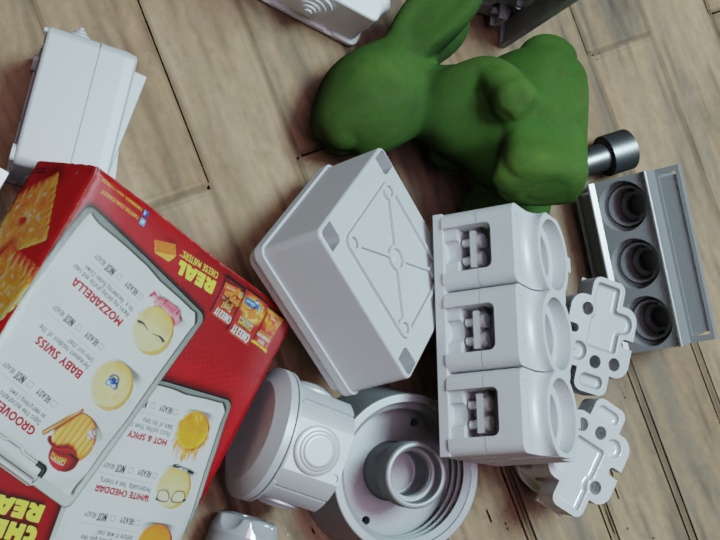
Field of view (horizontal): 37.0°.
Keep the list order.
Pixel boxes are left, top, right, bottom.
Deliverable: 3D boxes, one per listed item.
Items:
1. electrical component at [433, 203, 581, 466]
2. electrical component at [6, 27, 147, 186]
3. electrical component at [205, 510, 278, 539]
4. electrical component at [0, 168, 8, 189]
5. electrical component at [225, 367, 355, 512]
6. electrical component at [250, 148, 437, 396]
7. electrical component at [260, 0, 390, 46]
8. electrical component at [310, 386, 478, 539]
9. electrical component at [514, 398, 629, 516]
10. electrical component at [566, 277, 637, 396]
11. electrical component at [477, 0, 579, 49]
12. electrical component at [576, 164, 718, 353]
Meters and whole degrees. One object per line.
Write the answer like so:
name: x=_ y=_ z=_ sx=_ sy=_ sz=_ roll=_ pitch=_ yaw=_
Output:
electrical component: x=0.095 y=0.043 z=0.672 sx=0.089 sy=0.062 sz=0.150 roll=23 pitch=62 yaw=-57
electrical component: x=-0.164 y=-0.093 z=0.624 sx=0.061 sy=0.062 sz=0.096 roll=15 pitch=78 yaw=-20
electrical component: x=-0.075 y=0.177 z=0.641 sx=0.043 sy=0.043 sz=0.062 roll=19 pitch=79 yaw=-20
electrical component: x=-0.225 y=-0.039 z=0.595 sx=0.048 sy=0.055 sz=0.066 roll=31 pitch=73 yaw=-17
electrical component: x=-0.044 y=0.103 z=0.643 sx=0.051 sy=0.080 sz=0.080 roll=24 pitch=75 yaw=-24
electrical component: x=0.000 y=0.000 z=0.651 sx=0.108 sy=0.056 sz=0.108 roll=59 pitch=35 yaw=-20
electrical component: x=-0.020 y=-0.209 z=0.704 sx=0.100 sy=0.048 sz=0.099 roll=24 pitch=75 yaw=-19
electrical component: x=0.023 y=0.127 z=0.678 sx=0.108 sy=0.060 sz=0.108 roll=3 pitch=83 yaw=-22
electrical component: x=0.139 y=0.125 z=0.728 sx=0.058 sy=0.057 sz=0.078 roll=34 pitch=72 yaw=-16
electrical component: x=0.149 y=0.047 z=0.741 sx=0.058 sy=0.057 sz=0.078 roll=18 pitch=77 yaw=-20
electrical component: x=0.115 y=-0.208 z=0.721 sx=0.063 sy=0.121 sz=0.078 roll=9 pitch=80 yaw=-19
electrical component: x=0.207 y=-0.007 z=0.764 sx=0.063 sy=0.079 sz=0.121 roll=-10 pitch=87 yaw=-53
